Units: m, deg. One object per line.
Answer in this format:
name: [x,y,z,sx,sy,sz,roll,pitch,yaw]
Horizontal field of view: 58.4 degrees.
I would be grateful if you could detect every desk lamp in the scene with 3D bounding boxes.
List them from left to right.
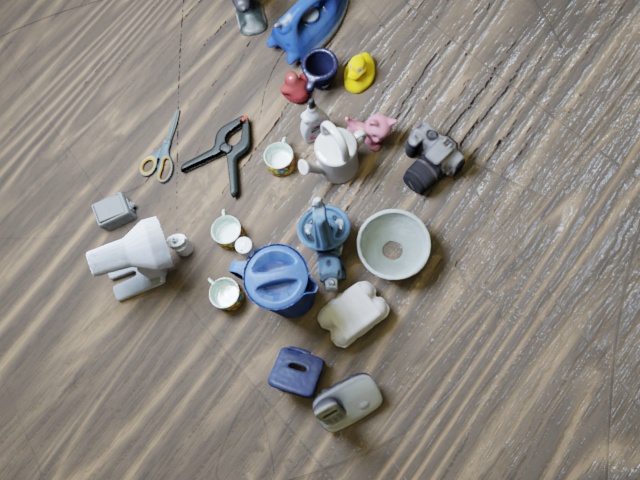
desk lamp: [-0.414,0.046,1.288,0.203,0.213,0.118,-24,74,-1]

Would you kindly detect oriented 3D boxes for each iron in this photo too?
iron: [-0.023,-0.578,1.456,0.118,0.141,0.258,42,82,14]

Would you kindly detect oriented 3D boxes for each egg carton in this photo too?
egg carton: [0.074,0.165,1.288,0.150,0.069,0.107,-37,75,-5]

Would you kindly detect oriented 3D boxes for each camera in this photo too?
camera: [0.250,-0.189,1.350,0.143,0.101,0.137,43,83,14]

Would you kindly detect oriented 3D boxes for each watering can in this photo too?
watering can: [0.032,-0.204,1.325,0.100,0.194,0.173,33,80,13]

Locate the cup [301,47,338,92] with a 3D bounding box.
cup: [-0.002,-0.407,1.433,0.091,0.095,0.118,20,78,10]

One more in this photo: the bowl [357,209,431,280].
bowl: [0.169,0.017,1.316,0.167,0.075,0.167,-1,75,5]

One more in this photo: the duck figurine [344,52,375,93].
duck figurine: [0.098,-0.433,1.436,0.077,0.086,0.105,24,79,11]

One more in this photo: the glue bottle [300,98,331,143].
glue bottle: [-0.014,-0.290,1.363,0.078,0.173,0.037,-28,74,-2]

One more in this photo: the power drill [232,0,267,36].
power drill: [-0.193,-0.619,1.447,0.075,0.208,0.229,-16,74,1]

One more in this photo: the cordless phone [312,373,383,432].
cordless phone: [0.054,0.335,1.185,0.147,0.185,0.094,-31,75,-3]

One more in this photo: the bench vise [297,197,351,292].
bench vise: [0.022,-0.001,1.259,0.121,0.220,0.207,-26,74,-2]

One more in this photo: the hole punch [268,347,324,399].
hole punch: [-0.052,0.288,1.256,0.108,0.091,0.101,15,77,9]

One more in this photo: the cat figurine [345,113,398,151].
cat figurine: [0.118,-0.271,1.375,0.127,0.118,0.067,16,77,9]

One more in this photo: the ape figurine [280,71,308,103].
ape figurine: [-0.064,-0.391,1.436,0.078,0.092,0.076,-16,74,1]
